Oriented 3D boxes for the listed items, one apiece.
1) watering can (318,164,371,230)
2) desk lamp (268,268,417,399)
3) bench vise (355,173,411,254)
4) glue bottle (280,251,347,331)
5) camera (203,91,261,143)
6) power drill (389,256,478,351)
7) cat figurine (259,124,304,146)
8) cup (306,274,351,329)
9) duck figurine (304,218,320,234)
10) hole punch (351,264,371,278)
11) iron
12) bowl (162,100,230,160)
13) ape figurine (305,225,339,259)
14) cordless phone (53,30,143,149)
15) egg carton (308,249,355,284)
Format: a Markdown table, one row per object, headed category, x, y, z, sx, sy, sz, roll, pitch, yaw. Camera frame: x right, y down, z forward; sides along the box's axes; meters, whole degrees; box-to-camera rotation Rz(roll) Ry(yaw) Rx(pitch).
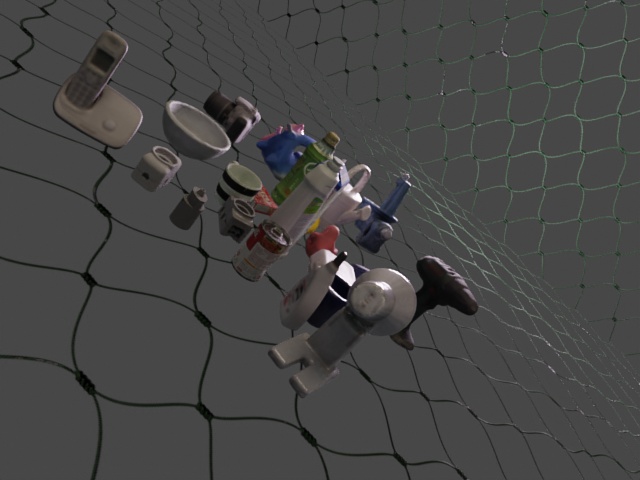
| category | x | y | z | sx | sy | sz | roll | pitch | yaw |
| --- | --- | --- | --- | --- | --- | --- | --- | --- | --- |
| watering can | 0.066 | -0.114 | 1.505 | 0.173 | 0.194 | 0.101 | 45 | 21 | 8 |
| desk lamp | 0.053 | 0.143 | 0.959 | 0.118 | 0.213 | 0.204 | 48 | 22 | 15 |
| bench vise | 0.194 | -0.075 | 1.614 | 0.122 | 0.219 | 0.207 | 24 | 27 | -38 |
| glue bottle | -0.009 | 0.082 | 1.026 | 0.037 | 0.173 | 0.078 | 31 | 23 | -25 |
| camera | -0.239 | -0.353 | 1.569 | 0.137 | 0.100 | 0.143 | 38 | 21 | -9 |
| power drill | 0.242 | 0.146 | 1.286 | 0.076 | 0.208 | 0.229 | 31 | 24 | -26 |
| cat figurine | -0.099 | -0.308 | 1.699 | 0.067 | 0.117 | 0.128 | 50 | 23 | 22 |
| cup | 0.009 | 0.114 | 1.103 | 0.092 | 0.095 | 0.117 | 28 | 25 | -31 |
| duck figurine | -0.031 | -0.067 | 1.394 | 0.105 | 0.086 | 0.077 | 17 | 32 | -47 |
| hole punch | 0.118 | 0.098 | 1.326 | 0.109 | 0.091 | 0.101 | 30 | 24 | -27 |
| iron | -0.044 | -0.224 | 1.600 | 0.259 | 0.141 | 0.118 | 22 | 28 | -41 |
| bowl | -0.289 | -0.233 | 1.286 | 0.168 | 0.074 | 0.167 | 35 | 22 | -16 |
| ape figurine | 0.012 | 0.005 | 1.323 | 0.077 | 0.092 | 0.076 | 45 | 21 | 9 |
| cordless phone | -0.383 | -0.274 | 1.051 | 0.148 | 0.185 | 0.094 | 32 | 23 | -24 |
| egg carton | 0.022 | 0.085 | 1.217 | 0.107 | 0.069 | 0.150 | 33 | 23 | -21 |
